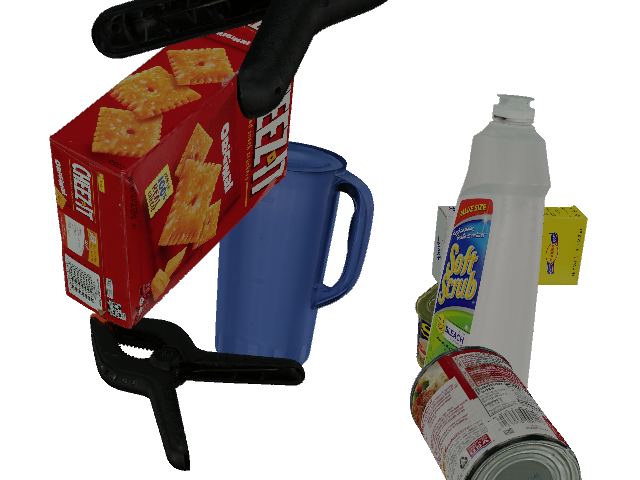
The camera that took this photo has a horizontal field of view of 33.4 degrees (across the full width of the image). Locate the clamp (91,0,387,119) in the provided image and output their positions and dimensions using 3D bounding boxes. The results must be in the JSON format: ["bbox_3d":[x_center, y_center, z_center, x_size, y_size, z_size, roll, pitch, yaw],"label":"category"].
[{"bbox_3d":[-0.012,-0.115,0.513,0.171,0.039,0.120,-33,50,-21],"label":"clamp"}]

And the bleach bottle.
[{"bbox_3d":[0.131,0.013,0.828,0.068,0.251,0.103,1,13,-18],"label":"bleach bottle"}]

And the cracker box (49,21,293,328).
[{"bbox_3d":[-0.102,-0.060,0.801,0.072,0.164,0.213,28,50,18],"label":"cracker box"}]

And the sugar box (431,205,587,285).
[{"bbox_3d":[0.228,0.007,1.294,0.176,0.093,0.048,-2,22,-10],"label":"sugar box"}]

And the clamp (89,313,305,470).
[{"bbox_3d":[-0.130,0.117,0.988,0.164,0.036,0.210,-26,42,-38],"label":"clamp"}]

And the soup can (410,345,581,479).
[{"bbox_3d":[0.097,0.112,0.603,0.068,0.068,0.102,0,22,-12],"label":"soup can"}]

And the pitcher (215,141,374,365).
[{"bbox_3d":[-0.042,0.019,1.162,0.144,0.243,0.149,0,19,-22],"label":"pitcher"}]

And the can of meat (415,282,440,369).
[{"bbox_3d":[0.140,0.102,1.037,0.057,0.084,0.102,-37,55,-27],"label":"can of meat"}]
